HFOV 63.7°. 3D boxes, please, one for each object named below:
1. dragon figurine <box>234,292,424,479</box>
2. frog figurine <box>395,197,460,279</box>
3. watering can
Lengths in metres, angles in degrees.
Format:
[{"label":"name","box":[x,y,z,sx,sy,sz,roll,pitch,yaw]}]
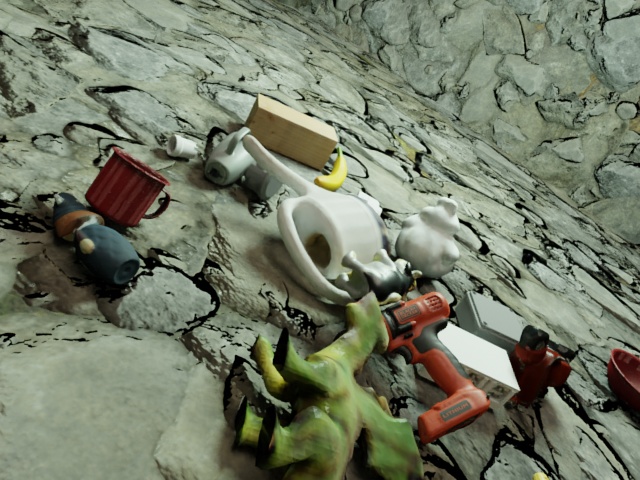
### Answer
[{"label":"dragon figurine","box":[0.028,0.224,0.563,0.241,0.120,0.421,26,44,-22]},{"label":"frog figurine","box":[0.233,-0.005,1.056,0.123,0.156,0.139,-3,43,-46]},{"label":"watering can","box":[0.003,-0.046,0.922,0.225,0.102,0.352,-8,65,-49]}]
